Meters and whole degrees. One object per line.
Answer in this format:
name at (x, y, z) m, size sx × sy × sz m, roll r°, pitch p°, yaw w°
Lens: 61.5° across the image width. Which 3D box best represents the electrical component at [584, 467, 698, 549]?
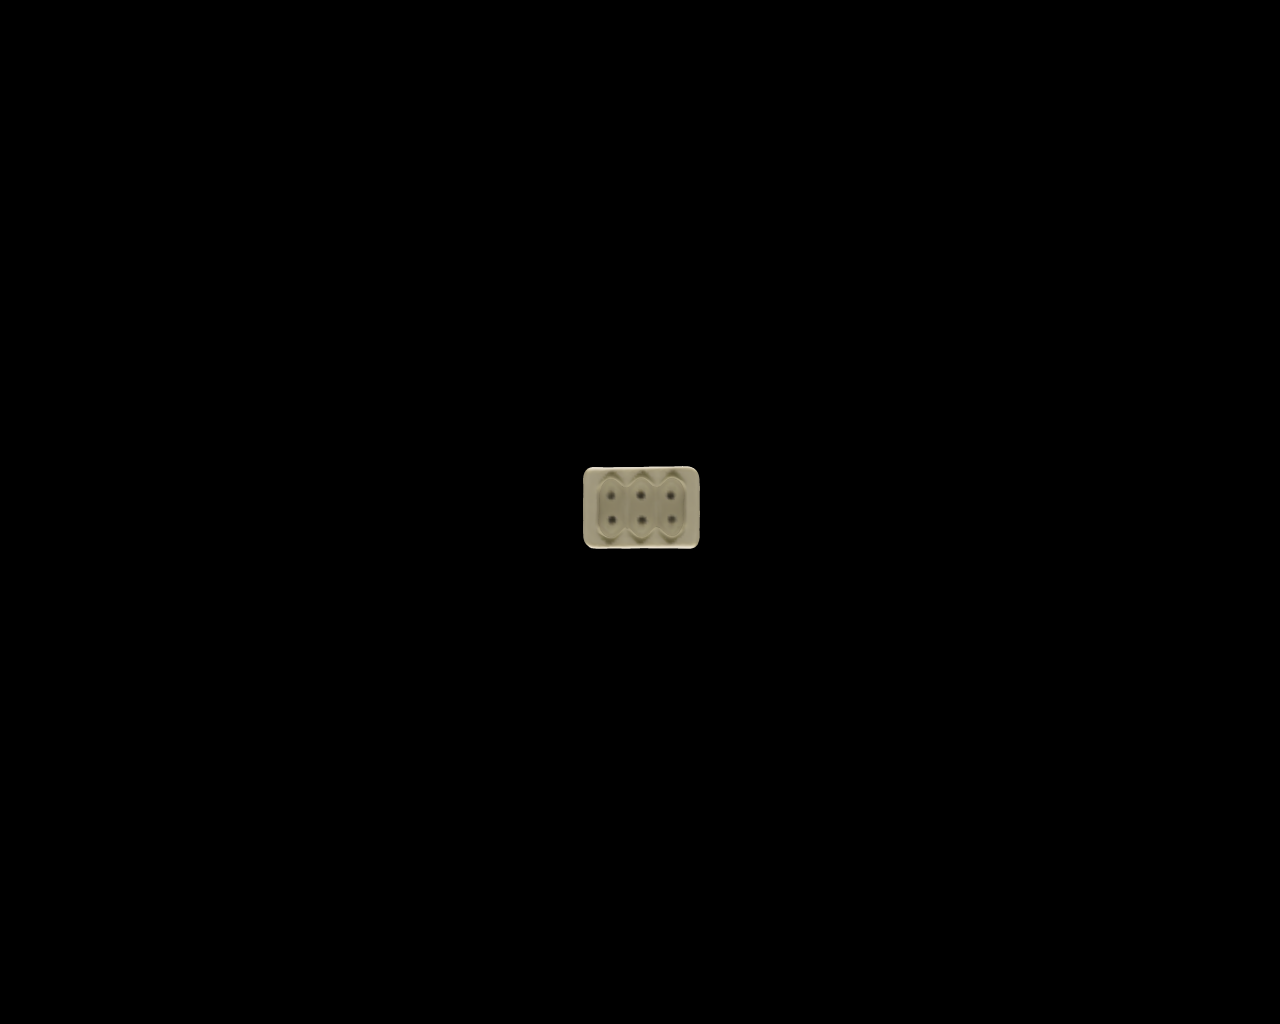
electrical component at (0.001, -0.003, 0.650) m, size 0.066 × 0.047 × 0.077 m, roll 0°, pitch 0°, yaw 0°
